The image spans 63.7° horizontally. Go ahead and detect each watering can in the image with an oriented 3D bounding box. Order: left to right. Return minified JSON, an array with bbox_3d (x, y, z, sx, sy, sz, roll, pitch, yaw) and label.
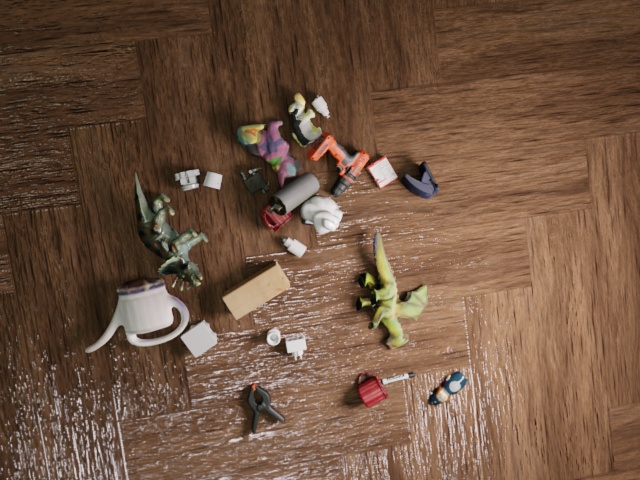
[{"bbox_3d":[-0.608,0.244,1.679,0.348,0.104,0.223,-11,94,-5],"label":"watering can"}]

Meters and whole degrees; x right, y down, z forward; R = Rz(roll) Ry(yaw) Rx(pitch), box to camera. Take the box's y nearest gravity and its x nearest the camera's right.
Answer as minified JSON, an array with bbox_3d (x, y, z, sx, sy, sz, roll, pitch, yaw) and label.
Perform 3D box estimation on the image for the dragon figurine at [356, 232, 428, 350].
[{"bbox_3d":[0.263,0.185,1.776,0.242,0.123,0.408,7,96,-23],"label":"dragon figurine"}]

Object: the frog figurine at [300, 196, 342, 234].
[{"bbox_3d":[0.005,-0.085,1.686,0.137,0.160,0.122,17,93,-7],"label":"frog figurine"}]
